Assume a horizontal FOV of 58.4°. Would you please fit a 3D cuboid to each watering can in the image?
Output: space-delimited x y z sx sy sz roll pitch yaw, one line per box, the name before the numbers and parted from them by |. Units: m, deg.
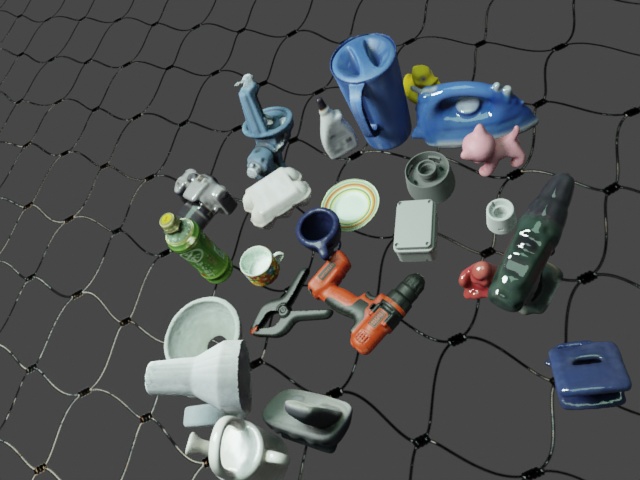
watering can | -0.139 0.353 0.947 0.172 0.194 0.101 -20 56 10

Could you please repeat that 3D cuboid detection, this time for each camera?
camera | -0.289 -0.085 1.322 0.142 0.101 0.137 26 73 32

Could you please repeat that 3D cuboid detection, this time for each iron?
iron | 0.311 -0.278 1.177 0.257 0.142 0.118 -1 61 21

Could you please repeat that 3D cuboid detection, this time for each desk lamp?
desk lamp | -0.195 0.260 1.012 0.203 0.214 0.118 -11 58 15

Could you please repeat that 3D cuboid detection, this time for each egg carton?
egg carton | -0.096 -0.094 1.271 0.150 0.070 0.107 -34 55 -1

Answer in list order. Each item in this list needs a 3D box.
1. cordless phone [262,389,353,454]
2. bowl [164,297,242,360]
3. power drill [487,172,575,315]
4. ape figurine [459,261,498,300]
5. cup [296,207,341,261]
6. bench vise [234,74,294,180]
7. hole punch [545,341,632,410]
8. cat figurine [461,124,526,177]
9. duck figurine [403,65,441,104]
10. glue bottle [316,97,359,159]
cordless phone | -0.037 0.283 0.954 0.147 0.185 0.094 5 63 24
bowl | -0.220 0.202 1.141 0.167 0.075 0.167 -10 58 16
power drill | 0.351 0.029 0.938 0.075 0.209 0.230 24 72 31
ape figurine | 0.287 0.066 1.013 0.076 0.092 0.077 -44 55 -8
cup | 0.011 0.004 1.156 0.091 0.095 0.117 -21 56 9
bench vise | -0.123 -0.248 1.280 0.121 0.220 0.207 -14 57 13
hole punch | 0.411 0.203 0.885 0.108 0.091 0.101 -11 58 15
cat figurine | 0.335 -0.186 1.128 0.127 0.118 0.067 -20 56 9
duck figurine | 0.229 -0.359 1.291 0.104 0.086 0.077 35 78 33
glue bottle | 0.027 -0.251 1.252 0.078 0.173 0.037 -28 55 4
